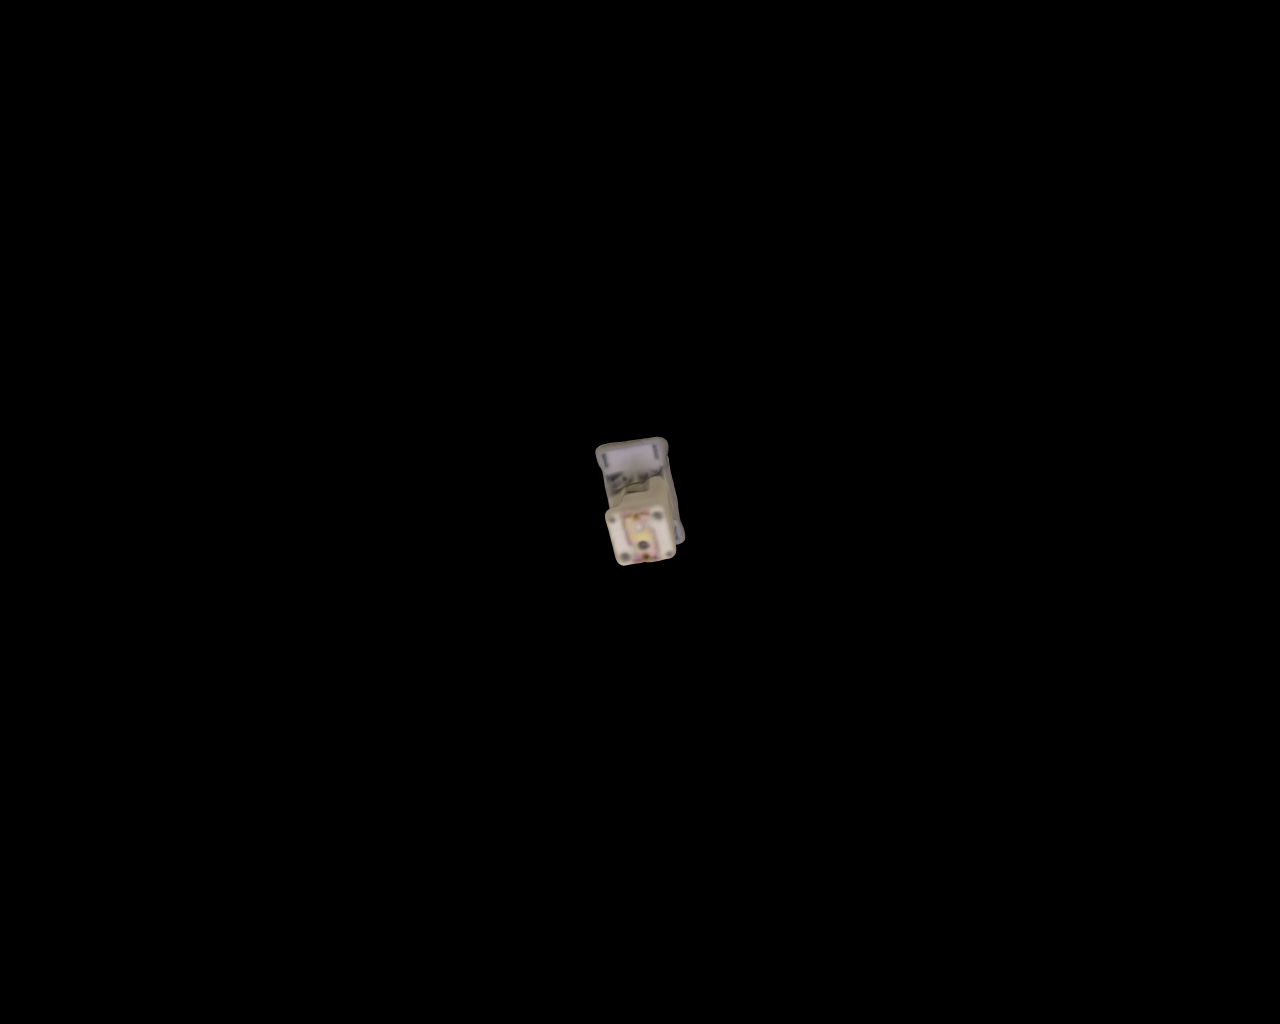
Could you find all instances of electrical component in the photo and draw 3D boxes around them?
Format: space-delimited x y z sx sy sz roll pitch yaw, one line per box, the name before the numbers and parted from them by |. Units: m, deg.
electrical component | 0.001 -0.003 0.650 0.042 0.080 0.064 -9 36 7
